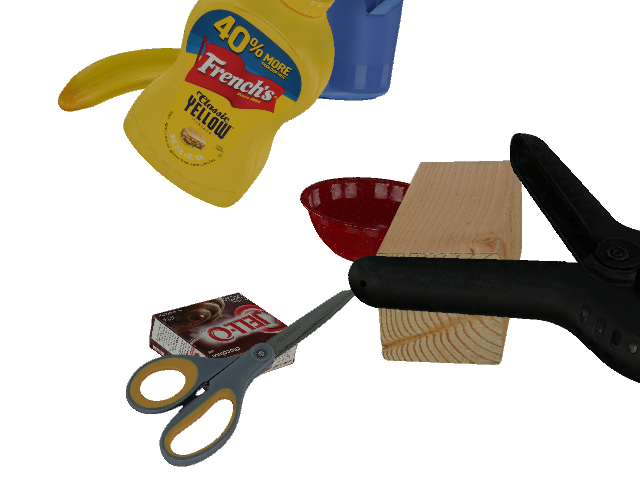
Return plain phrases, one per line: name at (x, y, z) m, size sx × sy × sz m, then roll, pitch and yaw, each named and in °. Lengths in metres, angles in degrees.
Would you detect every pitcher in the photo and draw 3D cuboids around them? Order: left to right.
pitcher at (0.025, -0.246, 0.919) m, size 0.145 × 0.243 × 0.149 m, roll 7°, pitch 16°, yaw 7°

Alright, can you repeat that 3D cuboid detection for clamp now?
clamp at (0.129, 0.023, 0.510) m, size 0.164 × 0.036 × 0.210 m, roll -31°, pitch 48°, yaw -33°

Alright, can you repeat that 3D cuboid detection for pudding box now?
pudding box at (-0.089, 0.093, 0.996) m, size 0.090 × 0.039 × 0.113 m, roll 30°, pitch 30°, yaw 36°

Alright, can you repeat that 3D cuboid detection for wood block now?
wood block at (0.109, 0.010, 0.856) m, size 0.091 × 0.090 × 0.206 m, roll 1°, pitch 23°, yaw 14°

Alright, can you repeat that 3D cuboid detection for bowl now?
bowl at (0.058, -0.016, 1.119) m, size 0.162 × 0.055 × 0.162 m, roll 4°, pitch 21°, yaw -2°

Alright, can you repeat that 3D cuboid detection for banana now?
banana at (-0.160, -0.156, 1.029) m, size 0.197 × 0.070 × 0.037 m, roll -5°, pitch -39°, yaw -28°

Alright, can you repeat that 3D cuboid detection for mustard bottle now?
mustard bottle at (-0.046, -0.112, 0.684) m, size 0.192 × 0.096 × 0.058 m, roll -49°, pitch 3°, yaw 37°

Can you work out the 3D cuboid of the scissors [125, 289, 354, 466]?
scissors at (-0.065, 0.084, 0.806) m, size 0.096 × 0.016 × 0.201 m, roll 28°, pitch 53°, yaw 17°
